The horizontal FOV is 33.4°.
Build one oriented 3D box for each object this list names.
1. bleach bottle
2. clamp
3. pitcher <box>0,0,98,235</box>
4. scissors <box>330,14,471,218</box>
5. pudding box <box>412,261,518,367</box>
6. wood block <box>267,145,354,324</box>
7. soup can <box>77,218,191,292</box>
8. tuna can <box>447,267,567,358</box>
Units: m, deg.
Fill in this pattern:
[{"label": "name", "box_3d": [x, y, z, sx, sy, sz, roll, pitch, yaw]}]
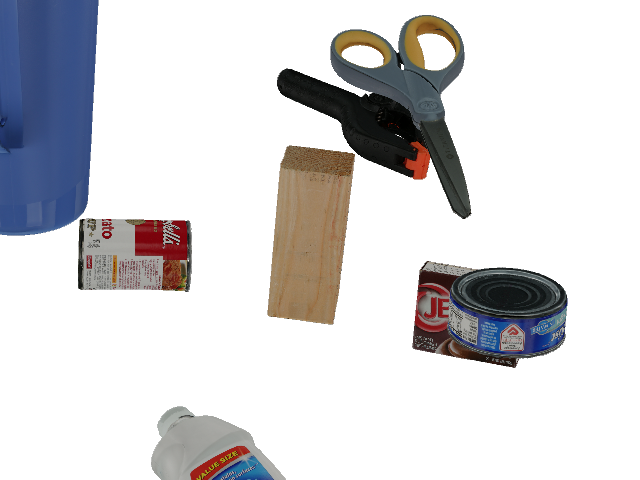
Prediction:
[{"label": "bleach bottle", "box_3d": [-0.062, 0.201, 0.750, 0.102, 0.068, 0.251, -18, 35, -24]}, {"label": "clamp", "box_3d": [0.036, -0.110, 0.916, 0.120, 0.039, 0.171, -12, 40, -12]}, {"label": "pitcher", "box_3d": [-0.232, -0.126, 0.799, 0.145, 0.243, 0.148, 26, 33, 35]}, {"label": "scissors", "box_3d": [0.046, -0.082, 0.648, 0.096, 0.016, 0.201, 4, 42, 7]}, {"label": "pudding box", "box_3d": [0.156, 0.076, 1.110, 0.113, 0.090, 0.039, 8, 21, 15]}, {"label": "wood block", "box_3d": [-0.013, -0.008, 1.379, 0.090, 0.206, 0.090, 7, 24, 2]}, {"label": "soup can", "box_3d": [-0.174, 0.014, 0.998, 0.102, 0.068, 0.068, 1, 0, -11]}, {"label": "tuna can", "box_3d": [0.136, 0.051, 0.776, 0.086, 0.034, 0.086, 0, 22, 0]}]
